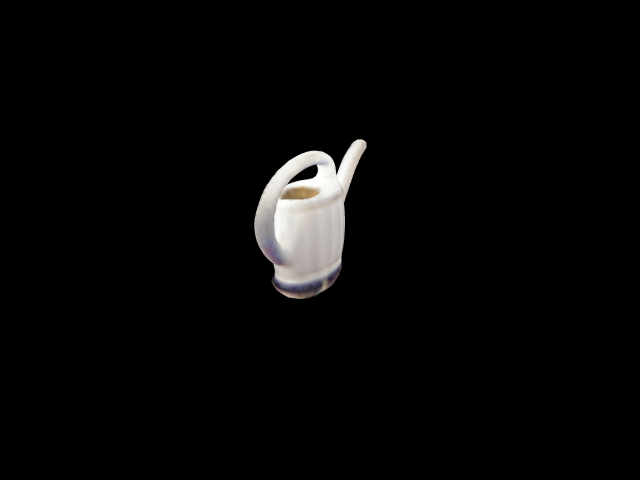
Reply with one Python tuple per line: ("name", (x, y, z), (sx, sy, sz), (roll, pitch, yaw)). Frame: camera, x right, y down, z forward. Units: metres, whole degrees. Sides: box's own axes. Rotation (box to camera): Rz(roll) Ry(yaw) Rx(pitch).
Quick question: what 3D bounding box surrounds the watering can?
("watering can", (0.003, -0.043, 0.850), (0.104, 0.220, 0.353), (11, 25, 26))
